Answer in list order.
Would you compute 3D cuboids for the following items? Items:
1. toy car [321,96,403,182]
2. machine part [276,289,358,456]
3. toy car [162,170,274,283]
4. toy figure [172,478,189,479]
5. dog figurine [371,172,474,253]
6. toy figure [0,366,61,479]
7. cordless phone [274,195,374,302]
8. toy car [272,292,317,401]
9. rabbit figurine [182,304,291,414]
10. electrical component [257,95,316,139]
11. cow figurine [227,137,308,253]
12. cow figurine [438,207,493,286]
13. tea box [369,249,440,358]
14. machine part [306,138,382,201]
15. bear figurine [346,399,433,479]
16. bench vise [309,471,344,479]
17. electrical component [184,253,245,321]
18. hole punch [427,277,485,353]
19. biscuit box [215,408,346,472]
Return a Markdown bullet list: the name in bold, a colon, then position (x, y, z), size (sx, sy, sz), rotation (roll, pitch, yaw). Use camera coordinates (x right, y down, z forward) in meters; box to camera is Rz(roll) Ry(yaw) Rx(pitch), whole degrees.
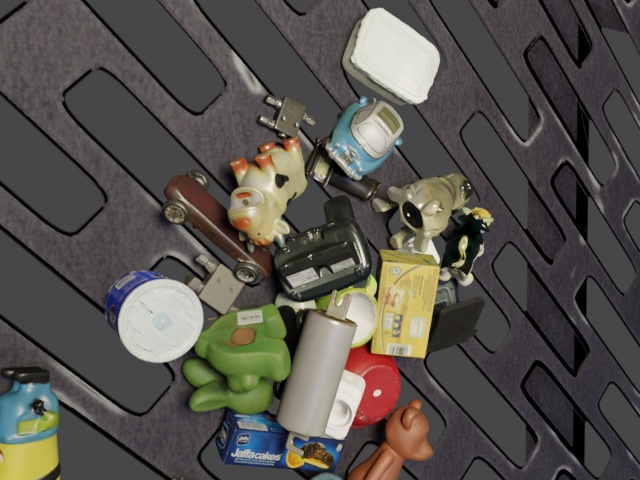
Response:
- **toy car**: position (0.079, -0.173, 0.869), size (0.109, 0.103, 0.162), rotation (47, 42, -10)
- **machine part**: position (-0.006, 0.190, 0.781), size (0.079, 0.079, 0.243), rotation (17, 91, -28)
- **toy car**: position (-0.147, -0.015, 0.794), size (0.202, 0.053, 0.089), rotation (44, 33, -24)
- **toy figure**: position (-0.183, 0.409, 0.797), size (0.064, 0.058, 0.154), rotation (-25, 107, -3)
- **dog figurine**: position (0.211, -0.074, 0.932), size (0.190, 0.172, 0.121), rotation (-28, 106, -20)
- **toy figure**: position (-0.371, 0.252, 0.679), size (0.089, 0.082, 0.180), rotation (8, 86, -26)
- **cordless phone**: position (-0.002, -0.002, 0.847), size (0.147, 0.184, 0.088), rotation (-21, 128, 10)
- **toy car**: position (-0.037, 0.181, 0.857), size (0.056, 0.074, 0.201), rotation (-11, 98, -54)
- **rabbit figurine**: position (-0.117, 0.202, 0.790), size (0.159, 0.121, 0.170), rotation (-12, 126, -15)
- **electrical component**: position (-0.052, -0.194, 0.866), size (0.094, 0.021, 0.063), rotation (21, 82, -28)
- **cow figurine**: position (-0.077, -0.066, 0.787), size (0.127, 0.086, 0.195), rotation (70, 27, -19)
- **cow figurine**: position (0.273, -0.005, 0.998), size (0.167, 0.068, 0.098), rotation (-63, 159, -22)
- **tea box**: position (0.139, 0.108, 0.914), size (0.098, 0.068, 0.169), rotation (7, 106, -2)
- **machine part**: position (0.040, -0.111, 0.912), size (0.139, 0.039, 0.084), rotation (24, 72, -25)
- **bear figurine**: position (0.139, 0.381, 0.920), size (0.132, 0.120, 0.196), rotation (41, 92, 14)
- **bench vise**: position (-0.009, 0.424, 0.804), size (0.223, 0.241, 0.129), rotation (6, 64, -42)
- **electrical component**: position (-0.160, 0.077, 0.806), size (0.102, 0.045, 0.078), rotation (34, 67, -26)
- **hole punch**: position (0.230, 0.139, 1.006), size (0.142, 0.092, 0.115), rotation (-13, 128, -30)
- **biscuit box**: position (-0.061, 0.320, 0.854), size (0.202, 0.059, 0.062), rotation (17, 97, -27)
